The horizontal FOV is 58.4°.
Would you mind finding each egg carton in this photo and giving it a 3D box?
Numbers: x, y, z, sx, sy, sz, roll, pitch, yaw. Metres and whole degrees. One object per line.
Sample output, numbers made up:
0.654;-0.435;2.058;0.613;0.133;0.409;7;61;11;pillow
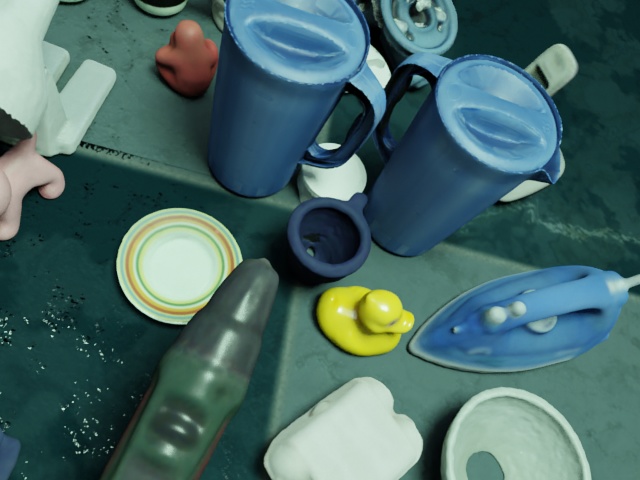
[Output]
0.025;0.208;0.563;0.150;0.069;0.107;-32;80;-28;egg carton

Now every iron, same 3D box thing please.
0.239;0.083;0.650;0.259;0.141;0.118;-9;70;-22;iron

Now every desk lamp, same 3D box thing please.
-0.289;-0.170;0.547;0.118;0.213;0.203;21;62;-8;desk lamp

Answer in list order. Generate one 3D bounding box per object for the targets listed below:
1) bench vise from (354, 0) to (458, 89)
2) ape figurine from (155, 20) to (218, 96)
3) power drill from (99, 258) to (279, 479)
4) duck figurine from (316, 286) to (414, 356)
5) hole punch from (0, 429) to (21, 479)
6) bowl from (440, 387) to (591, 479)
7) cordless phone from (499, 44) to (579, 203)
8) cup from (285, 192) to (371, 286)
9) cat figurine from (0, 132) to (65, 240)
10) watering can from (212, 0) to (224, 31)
0.112;-0.334;0.753;0.207;0.219;0.122;43;61;4;bench vise
-0.157;-0.225;0.686;0.078;0.092;0.076;-3;67;-19;ape figurine
-0.112;0.140;0.468;0.075;0.208;0.230;27;61;-5;power drill
0.052;0.079;0.621;0.104;0.086;0.077;23;61;-7;duck figurine
-0.310;0.188;0.447;0.101;0.091;0.109;23;61;-7;hole punch
0.191;0.245;0.599;0.168;0.074;0.167;7;64;-15;bowl
0.275;-0.147;0.742;0.094;0.185;0.147;-18;73;-24;cordless phone
0.006;0.002;0.635;0.091;0.095;0.118;38;60;1;cup
-0.310;-0.057;0.543;0.067;0.117;0.128;33;61;-2;cat figurine
-0.078;-0.342;0.707;0.101;0.194;0.173;47;61;6;watering can
